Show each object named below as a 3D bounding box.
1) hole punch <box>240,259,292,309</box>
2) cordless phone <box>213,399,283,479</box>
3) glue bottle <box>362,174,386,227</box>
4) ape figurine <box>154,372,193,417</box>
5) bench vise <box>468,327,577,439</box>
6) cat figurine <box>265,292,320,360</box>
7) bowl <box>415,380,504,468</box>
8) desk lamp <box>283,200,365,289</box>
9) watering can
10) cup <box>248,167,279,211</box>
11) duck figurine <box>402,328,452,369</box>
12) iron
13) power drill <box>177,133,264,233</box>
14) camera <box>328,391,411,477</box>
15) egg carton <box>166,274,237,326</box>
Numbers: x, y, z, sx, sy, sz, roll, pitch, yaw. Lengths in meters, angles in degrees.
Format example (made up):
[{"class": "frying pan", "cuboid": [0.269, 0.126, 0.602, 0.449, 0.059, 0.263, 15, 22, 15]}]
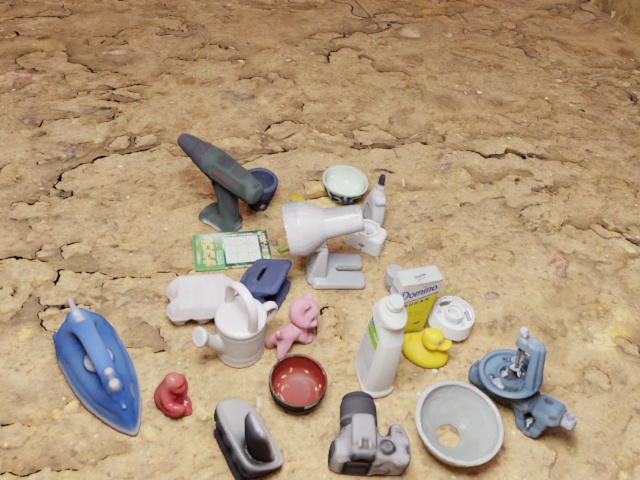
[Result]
[{"class": "hole punch", "cuboid": [-0.121, 0.089, 1.244, 0.101, 0.091, 0.109, 19, 48, 8]}, {"class": "cordless phone", "cuboid": [-0.122, 0.316, 0.974, 0.094, 0.185, 0.147, -24, 56, -28]}, {"class": "glue bottle", "cuboid": [0.138, -0.093, 1.399, 0.037, 0.173, 0.078, -7, 49, -15]}, {"class": "ape figurine", "cuboid": [-0.267, 0.276, 1.049, 0.076, 0.092, 0.078, 15, 47, 4]}, {"class": "bench vise", "cuboid": [0.403, 0.261, 1.090, 0.207, 0.220, 0.122, 24, 49, 12]}, {"class": "cat figurine", "cuboid": [-0.049, 0.169, 1.166, 0.067, 0.118, 0.128, 37, 53, 23]}, {"class": "bowl", "cuboid": [0.253, 0.355, 1.078, 0.167, 0.075, 0.167, 5, 47, -5]}, {"class": "desk lamp", "cuboid": [0.012, 0.005, 1.261, 0.203, 0.213, 0.118, 0, 48, -9]}, {"class": "watering can", "cuboid": [-0.158, 0.161, 1.102, 0.100, 0.194, 0.173, 29, 50, 16]}, {"class": "cup", "cuboid": [-0.153, -0.108, 1.416, 0.091, 0.095, 0.118, 9, 47, -1]}, {"class": "duck figurine", "cuboid": [0.224, 0.214, 1.193, 0.104, 0.086, 0.077, 19, 48, 8]}, {"class": "iron", "cuboid": [-0.397, 0.224, 1.040, 0.119, 0.141, 0.257, -27, 57, -29]}, {"class": "power drill", "cuboid": [-0.237, -0.123, 1.338, 0.229, 0.208, 0.076, 28, 50, 16]}, {"class": "camera", "cuboid": [0.088, 0.346, 1.040, 0.143, 0.101, 0.136, 5, 47, -5]}, {"class": "egg carton", "cuboid": [-0.246, 0.126, 1.204, 0.150, 0.069, 0.107, -3, 49, -13]}]
